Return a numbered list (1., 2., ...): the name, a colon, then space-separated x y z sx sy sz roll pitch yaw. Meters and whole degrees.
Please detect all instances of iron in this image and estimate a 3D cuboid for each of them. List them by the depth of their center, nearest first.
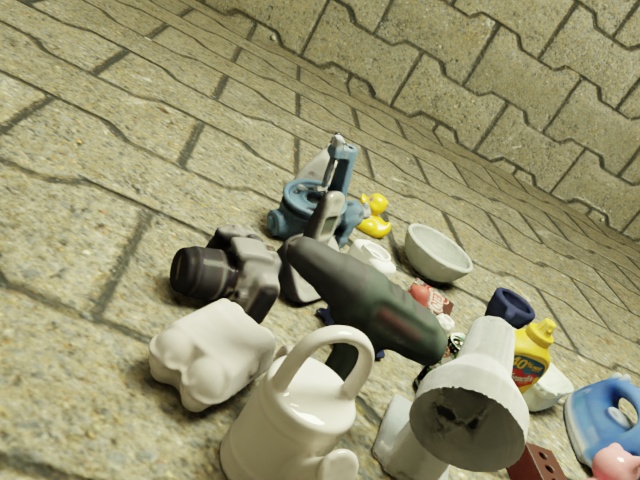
1. iron: 0.509 0.303 0.978 0.119 0.141 0.258 28 24 -7

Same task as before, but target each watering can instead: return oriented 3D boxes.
1. watering can: -0.011 0.166 0.562 0.101 0.194 0.172 3 36 -47

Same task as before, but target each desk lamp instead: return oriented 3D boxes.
1. desk lamp: 0.153 0.197 0.672 0.118 0.213 0.203 33 24 4

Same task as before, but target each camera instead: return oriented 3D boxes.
1. camera: -0.133 0.032 0.793 0.137 0.100 0.142 12 30 -36

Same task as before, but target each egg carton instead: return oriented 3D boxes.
1. egg carton: -0.119 0.130 0.658 0.107 0.069 0.151 37 24 13

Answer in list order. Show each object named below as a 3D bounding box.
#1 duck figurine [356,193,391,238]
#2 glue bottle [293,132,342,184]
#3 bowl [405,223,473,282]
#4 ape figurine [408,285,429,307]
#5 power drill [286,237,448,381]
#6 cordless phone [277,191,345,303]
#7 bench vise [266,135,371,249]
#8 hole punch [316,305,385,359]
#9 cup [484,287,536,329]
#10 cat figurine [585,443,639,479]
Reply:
1. duck figurine: 0.123 -0.062 1.296 0.104 0.086 0.078 34 24 6
2. glue bottle: 0.002 -0.156 1.227 0.078 0.173 0.037 28 24 -8
3. bowl: 0.247 0.040 1.260 0.168 0.074 0.167 26 24 -12
4. ape figurine: 0.155 0.116 0.984 0.078 0.092 0.076 2 37 -48
5. power drill: 0.025 0.119 0.678 0.230 0.208 0.075 23 25 -18
6. cordless phone: 0.008 0.003 0.912 0.094 0.185 0.148 39 25 18
7. bench vise: 0.020 -0.093 1.069 0.121 0.219 0.208 43 26 24
8. hole punch: 0.065 0.114 0.880 0.109 0.091 0.101 18 27 -27
9. cup: 0.363 0.160 1.141 0.091 0.095 0.118 37 24 13
10. cat figurine: 0.407 0.342 0.811 0.067 0.117 0.128 45 27 28
